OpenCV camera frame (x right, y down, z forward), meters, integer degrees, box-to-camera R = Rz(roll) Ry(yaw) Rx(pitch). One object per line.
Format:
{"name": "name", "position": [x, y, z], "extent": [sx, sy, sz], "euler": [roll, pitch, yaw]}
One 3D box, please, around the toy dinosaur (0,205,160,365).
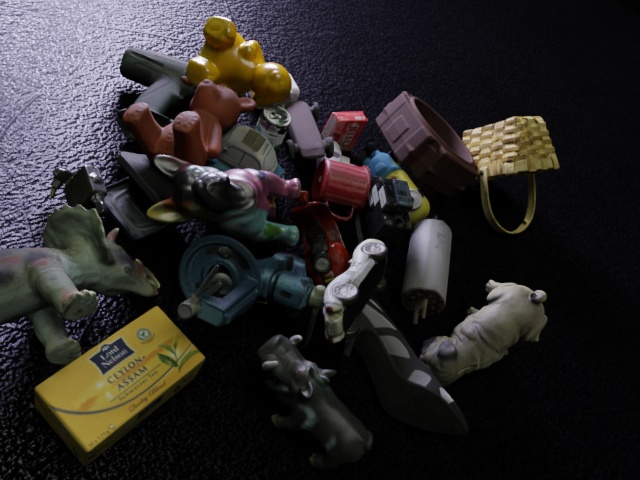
{"name": "toy dinosaur", "position": [-0.388, 0.073, 0.619], "extent": [0.405, 0.131, 0.192], "euler": [-17, 46, -27]}

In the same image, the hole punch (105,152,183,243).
{"name": "hole punch", "position": [-0.260, -0.064, 0.816], "extent": [0.142, 0.092, 0.116], "euler": [44, 19, 13]}

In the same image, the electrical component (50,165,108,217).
{"name": "electrical component", "position": [-0.349, -0.064, 0.774], "extent": [0.045, 0.078, 0.102], "euler": [7, 54, -53]}

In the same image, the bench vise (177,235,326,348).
{"name": "bench vise", "position": [-0.107, 0.068, 0.727], "extent": [0.224, 0.128, 0.240], "euler": [29, 16, 6]}

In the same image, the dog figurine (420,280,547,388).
{"name": "dog figurine", "position": [0.258, 0.150, 0.846], "extent": [0.190, 0.172, 0.121], "euler": [-19, 55, -44]}

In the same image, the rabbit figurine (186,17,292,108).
{"name": "rabbit figurine", "position": [-0.123, -0.285, 0.944], "extent": [0.173, 0.122, 0.162], "euler": [27, 2, 18]}

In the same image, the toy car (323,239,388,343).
{"name": "toy car", "position": [0.052, 0.069, 0.781], "extent": [0.056, 0.073, 0.202], "euler": [12, 34, 23]}

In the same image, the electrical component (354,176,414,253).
{"name": "electrical component", "position": [0.113, -0.043, 0.942], "extent": [0.058, 0.134, 0.115], "euler": [7, 54, -21]}

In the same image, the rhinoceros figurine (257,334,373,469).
{"name": "rhinoceros figurine", "position": [-0.014, 0.209, 0.699], "extent": [0.190, 0.112, 0.073], "euler": [50, 51, 5]}

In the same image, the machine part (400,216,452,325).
{"name": "machine part", "position": [0.190, 0.045, 0.950], "extent": [0.079, 0.079, 0.243], "euler": [26, 48, -7]}

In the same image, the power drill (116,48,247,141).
{"name": "power drill", "position": [-0.253, -0.249, 0.956], "extent": [0.232, 0.086, 0.207], "euler": [21, 53, -14]}

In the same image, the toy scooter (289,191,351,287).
{"name": "toy scooter", "position": [-0.002, -0.003, 0.854], "extent": [0.075, 0.135, 0.184], "euler": [-18, 55, 5]}

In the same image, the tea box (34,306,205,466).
{"name": "tea box", "position": [-0.236, 0.170, 0.645], "extent": [0.098, 0.068, 0.169], "euler": [43, 49, 9]}

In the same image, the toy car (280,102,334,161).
{"name": "toy car", "position": [-0.032, -0.204, 1.027], "extent": [0.089, 0.053, 0.202], "euler": [-5, 43, -13]}

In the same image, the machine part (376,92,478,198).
{"name": "machine part", "position": [0.222, -0.196, 1.098], "extent": [0.201, 0.087, 0.201], "euler": [21, 37, -44]}

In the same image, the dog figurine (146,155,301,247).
{"name": "dog figurine", "position": [-0.145, -0.057, 0.777], "extent": [0.219, 0.192, 0.108], "euler": [10, 86, -33]}

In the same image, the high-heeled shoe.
{"name": "high-heeled shoe", "position": [0.126, 0.183, 0.822], "extent": [0.249, 0.086, 0.145], "euler": [38, 33, -5]}

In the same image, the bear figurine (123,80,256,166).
{"name": "bear figurine", "position": [-0.186, -0.190, 0.820], "extent": [0.120, 0.131, 0.196], "euler": [16, 57, 17]}

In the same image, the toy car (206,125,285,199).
{"name": "toy car", "position": [-0.132, -0.138, 0.915], "extent": [0.162, 0.103, 0.109], "euler": [28, 48, -2]}

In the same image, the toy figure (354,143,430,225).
{"name": "toy figure", "position": [0.143, -0.107, 1.044], "extent": [0.089, 0.082, 0.180], "euler": [-8, 54, -44]}
